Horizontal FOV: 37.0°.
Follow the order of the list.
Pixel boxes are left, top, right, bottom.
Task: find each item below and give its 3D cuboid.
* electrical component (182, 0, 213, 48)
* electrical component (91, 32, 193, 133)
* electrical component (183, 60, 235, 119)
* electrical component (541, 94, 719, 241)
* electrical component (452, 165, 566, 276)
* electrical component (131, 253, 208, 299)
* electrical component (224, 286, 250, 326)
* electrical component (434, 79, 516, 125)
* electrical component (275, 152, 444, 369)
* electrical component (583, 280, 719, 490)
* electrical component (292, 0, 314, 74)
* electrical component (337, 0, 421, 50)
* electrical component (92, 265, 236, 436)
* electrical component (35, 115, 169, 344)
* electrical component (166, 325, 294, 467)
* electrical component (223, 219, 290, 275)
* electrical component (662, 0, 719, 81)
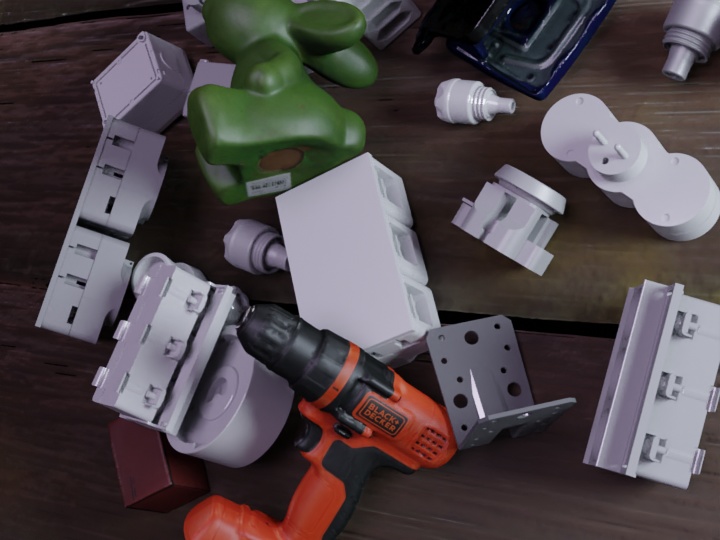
[{"bbox_3d":[-0.137,-0.251,0.986,0.066,0.077,0.047,-21,66,24],"label":"electrical component"},{"bbox_3d":[-0.204,-0.165,1.013,0.096,0.061,0.061,-36,60,26],"label":"electrical component"},{"bbox_3d":[-0.108,-0.143,0.945,0.096,0.062,0.061,12,81,33],"label":"electrical component"},{"bbox_3d":[0.182,-0.078,0.746,0.138,0.074,0.052,41,98,33],"label":"electrical component"},{"bbox_3d":[0.114,-0.040,0.785,0.078,0.058,0.057,34,97,34],"label":"electrical component"},{"bbox_3d":[-0.164,0.013,0.934,0.045,0.055,0.045,-10,70,28],"label":"electrical component"},{"bbox_3d":[-0.124,0.040,0.916,0.061,0.035,0.035,-28,63,23],"label":"electrical component"},{"bbox_3d":[0.091,-0.130,0.840,0.061,0.035,0.035,11,81,30],"label":"electrical component"},{"bbox_3d":[0.000,0.000,0.837,0.089,0.062,0.150,-24,64,23],"label":"electrical component"},{"bbox_3d":[0.194,0.075,0.694,0.063,0.078,0.121,16,83,3],"label":"electrical component"},{"bbox_3d":[-0.061,-0.233,0.947,0.078,0.057,0.113,-9,71,28],"label":"electrical component"},{"bbox_3d":[-0.001,-0.239,0.898,0.047,0.083,0.075,-39,59,14],"label":"electrical component"},{"bbox_3d":[-0.157,0.061,0.853,0.079,0.063,0.121,2,66,51],"label":"electrical component"},{"bbox_3d":[-0.225,-0.031,0.948,0.105,0.060,0.186,174,115,-74],"label":"electrical component"},{"bbox_3d":[-0.098,0.105,0.859,0.108,0.060,0.108,-31,43,33],"label":"electrical component"},{"bbox_3d":[-0.081,-0.016,0.901,0.062,0.043,0.043,21,86,32],"label":"electrical component"},{"bbox_3d":[0.234,-0.165,0.760,0.043,0.043,0.062,25,91,34],"label":"electrical component"}]
